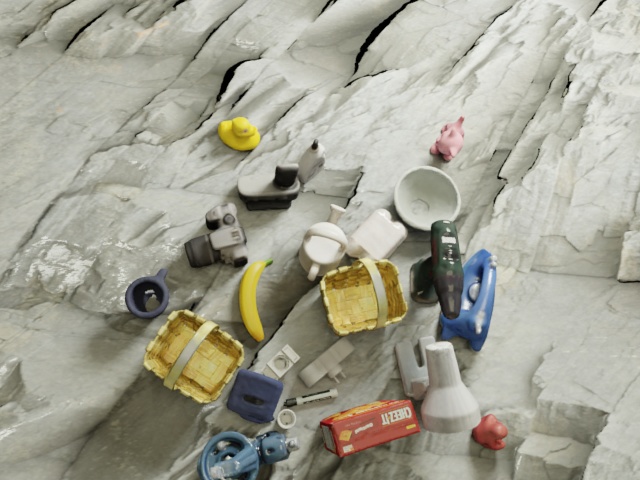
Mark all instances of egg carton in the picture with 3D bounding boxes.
[{"bbox_3d":[0.132,-0.002,1.368,0.107,0.069,0.150,41,73,6],"label":"egg carton"}]

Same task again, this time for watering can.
[{"bbox_3d":[0.010,0.004,1.286,0.101,0.194,0.173,0,74,-7],"label":"watering can"}]

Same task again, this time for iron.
[{"bbox_3d":[0.369,0.118,1.326,0.118,0.141,0.258,20,72,-1],"label":"iron"}]

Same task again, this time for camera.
[{"bbox_3d":[-0.241,-0.002,1.304,0.137,0.100,0.143,-17,77,-12],"label":"camera"}]

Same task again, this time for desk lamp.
[{"bbox_3d":[0.245,0.302,1.218,0.118,0.213,0.203,-11,75,-10],"label":"desk lamp"}]

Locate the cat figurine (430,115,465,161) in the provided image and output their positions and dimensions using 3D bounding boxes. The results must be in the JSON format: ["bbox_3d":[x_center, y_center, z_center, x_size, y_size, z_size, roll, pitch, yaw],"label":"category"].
[{"bbox_3d":[0.333,-0.258,1.444,0.067,0.117,0.128,29,72,2],"label":"cat figurine"}]

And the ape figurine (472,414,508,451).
[{"bbox_3d":[0.383,0.425,1.264,0.076,0.092,0.078,6,73,-5],"label":"ape figurine"}]

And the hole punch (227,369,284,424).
[{"bbox_3d":[-0.137,0.336,1.224,0.108,0.091,0.101,19,72,-1],"label":"hole punch"}]

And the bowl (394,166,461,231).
[{"bbox_3d":[0.254,-0.092,1.408,0.167,0.074,0.167,2,74,-7],"label":"bowl"}]

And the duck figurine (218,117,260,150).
[{"bbox_3d":[-0.198,-0.270,1.396,0.104,0.086,0.077,17,72,-2],"label":"duck figurine"}]

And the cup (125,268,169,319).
[{"bbox_3d":[-0.365,0.121,1.255,0.091,0.095,0.118,26,72,1],"label":"cup"}]

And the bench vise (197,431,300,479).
[{"bbox_3d":[-0.148,0.421,1.130,0.208,0.219,0.121,-31,80,-15],"label":"bench vise"}]

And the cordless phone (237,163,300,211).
[{"bbox_3d":[-0.117,-0.140,1.316,0.147,0.185,0.094,-8,75,-9],"label":"cordless phone"}]

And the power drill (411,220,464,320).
[{"bbox_3d":[0.266,0.080,1.289,0.075,0.208,0.229,3,73,-6],"label":"power drill"}]

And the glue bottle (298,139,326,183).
[{"bbox_3d":[-0.017,-0.196,1.352,0.078,0.173,0.037,-40,82,-16],"label":"glue bottle"}]
